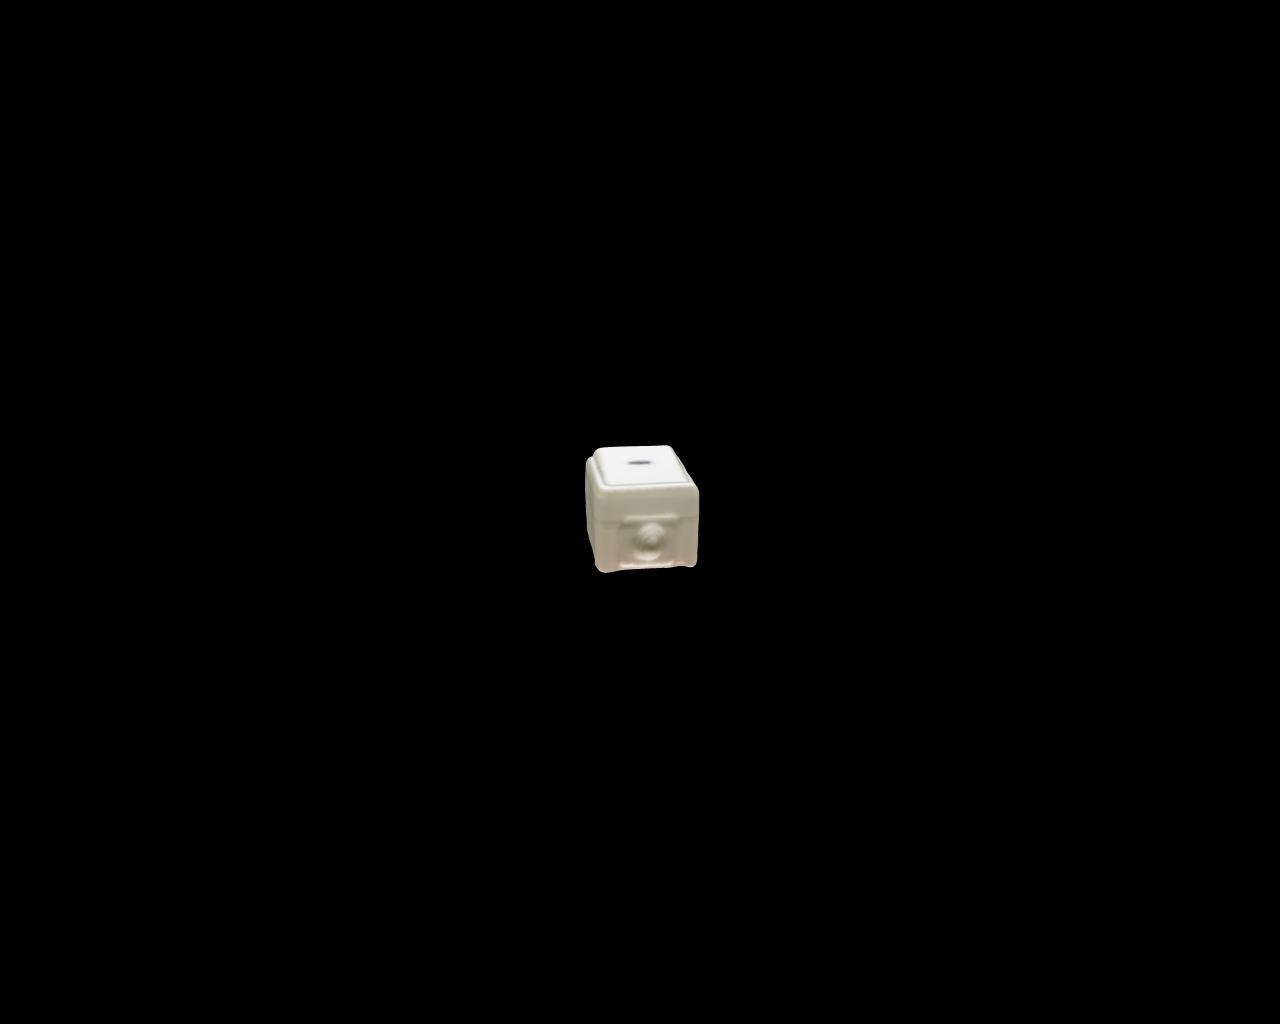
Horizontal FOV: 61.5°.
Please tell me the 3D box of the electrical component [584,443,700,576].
[{"bbox_3d":[0.001,-0.003,0.650,0.062,0.061,0.096,-2,18,-7],"label":"electrical component"}]
